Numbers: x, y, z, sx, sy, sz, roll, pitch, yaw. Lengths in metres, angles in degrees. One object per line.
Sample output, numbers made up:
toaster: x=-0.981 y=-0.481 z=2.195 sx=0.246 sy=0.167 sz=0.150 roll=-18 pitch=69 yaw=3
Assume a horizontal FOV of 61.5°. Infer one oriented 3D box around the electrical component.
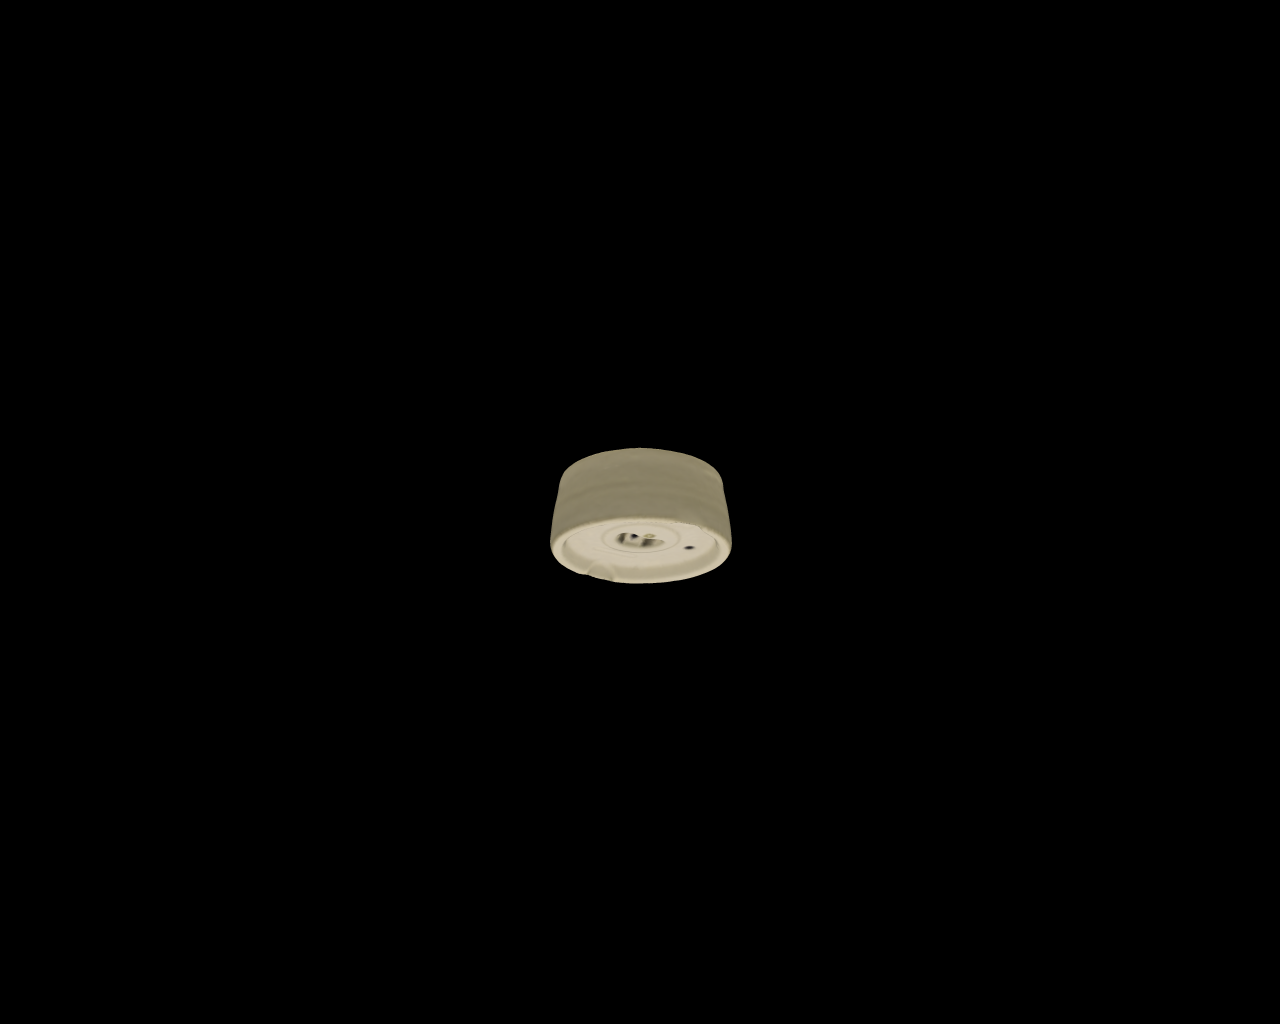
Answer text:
electrical component: x=0.001 y=-0.003 z=0.650 sx=0.108 sy=0.060 sz=0.108 roll=0 pitch=-23 yaw=0
